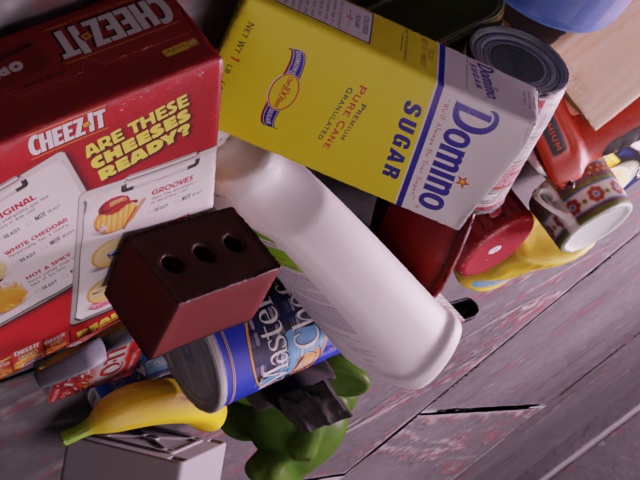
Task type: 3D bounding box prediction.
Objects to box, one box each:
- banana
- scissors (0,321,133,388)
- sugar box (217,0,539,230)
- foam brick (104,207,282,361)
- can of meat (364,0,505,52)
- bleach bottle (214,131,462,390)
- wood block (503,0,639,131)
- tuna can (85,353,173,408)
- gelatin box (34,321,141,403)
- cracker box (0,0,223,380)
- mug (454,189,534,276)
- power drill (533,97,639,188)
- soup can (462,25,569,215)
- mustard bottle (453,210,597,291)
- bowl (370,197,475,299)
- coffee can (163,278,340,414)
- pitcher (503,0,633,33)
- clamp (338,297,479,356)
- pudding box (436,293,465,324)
[{"bbox_3d":[-0.124,0.138,0.874,0.070,0.037,0.197,-25,161,25],"label":"banana"},{"bbox_3d":[-0.162,0.075,0.714,0.096,0.016,0.202,-27,-176,-22],"label":"scissors"},{"bbox_3d":[0.025,-0.077,0.606,0.176,0.048,0.093,23,132,-10],"label":"sugar box"},{"bbox_3d":[-0.073,0.023,0.607,0.078,0.053,0.051,-20,151,-41],"label":"foam brick"},{"bbox_3d":[0.068,-0.121,0.696,0.102,0.057,0.084,-29,153,-16],"label":"can of meat"},{"bbox_3d":[-0.005,0.001,0.704,0.068,0.103,0.250,-54,131,-16],"label":"bleach bottle"},{"bbox_3d":[0.226,-0.184,0.708,0.206,0.091,0.090,-40,130,11],"label":"wood block"},{"bbox_3d":[-0.152,0.123,0.895,0.086,0.034,0.086,-28,156,-14],"label":"tuna can"},{"bbox_3d":[-0.167,0.079,0.795,0.073,0.030,0.089,-16,151,-37],"label":"gelatin box"},{"bbox_3d":[-0.142,-0.023,0.586,0.164,0.072,0.214,-27,154,-22],"label":"cracker box"},{"bbox_3d":[0.133,-0.028,0.923,0.093,0.081,0.117,-28,155,-16],"label":"mug"},{"bbox_3d":[0.236,-0.137,0.811,0.188,0.184,0.057,-24,-162,10],"label":"power drill"},{"bbox_3d":[0.106,-0.075,0.673,0.068,0.068,0.102,-18,146,-34],"label":"soup can"},{"bbox_3d":[0.185,0.014,1.057,0.096,0.058,0.192,-16,173,-22],"label":"mustard bottle"},{"bbox_3d":[0.078,-0.034,0.813,0.055,0.162,0.162,18,141,-4],"label":"bowl"},{"bbox_3d":[-0.045,0.061,0.832,0.140,0.103,0.103,-22,153,-28],"label":"coffee can"},{"bbox_3d":[0.186,-0.223,0.555,0.144,0.149,0.243,-17,154,-37],"label":"pitcher"},{"bbox_3d":[0.057,0.093,1.087,0.210,0.036,0.164,-28,154,5],"label":"clamp"},{"bbox_3d":[0.065,0.039,0.922,0.039,0.113,0.090,-44,155,13],"label":"pudding box"}]
